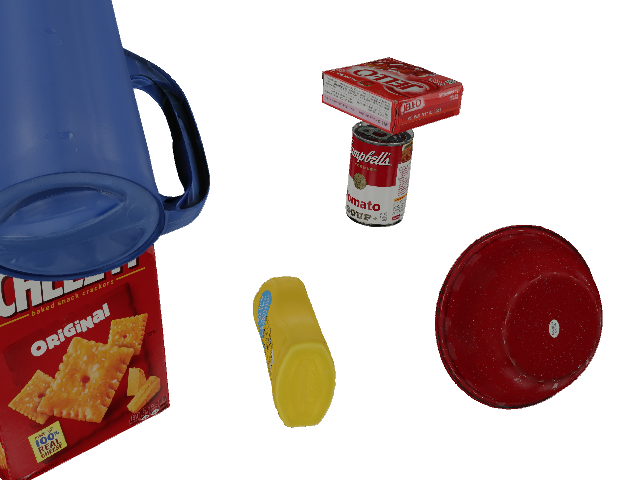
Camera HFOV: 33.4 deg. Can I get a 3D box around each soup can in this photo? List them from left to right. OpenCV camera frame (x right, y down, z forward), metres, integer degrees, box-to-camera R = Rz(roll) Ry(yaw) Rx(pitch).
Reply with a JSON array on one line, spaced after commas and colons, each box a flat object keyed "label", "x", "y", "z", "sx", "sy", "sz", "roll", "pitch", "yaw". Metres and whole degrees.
[{"label": "soup can", "x": 0.064, "y": -0.074, "z": 1.182, "sx": 0.068, "sy": 0.102, "sz": 0.068, "roll": 4, "pitch": 28, "yaw": -2}]

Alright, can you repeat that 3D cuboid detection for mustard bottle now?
[{"label": "mustard bottle", "x": -0.032, "y": 0.091, "z": 1.049, "sx": 0.058, "sy": 0.096, "sz": 0.192, "roll": -4, "pitch": 28, "yaw": -11}]

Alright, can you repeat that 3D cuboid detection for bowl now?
[{"label": "bowl", "x": 0.180, "y": 0.069, "z": 0.897, "sx": 0.161, "sy": 0.162, "sz": 0.055, "roll": 0, "pitch": 6, "yaw": -21}]

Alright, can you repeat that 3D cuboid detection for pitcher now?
[{"label": "pitcher", "x": -0.184, "y": -0.102, "z": 0.773, "sx": 0.145, "sy": 0.243, "sz": 0.149, "roll": -24, "pitch": -31, "yaw": 17}]

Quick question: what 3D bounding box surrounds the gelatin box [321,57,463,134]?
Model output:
[{"label": "gelatin box", "x": 0.056, "y": -0.117, "z": 0.845, "sx": 0.073, "sy": 0.030, "sz": 0.089, "roll": -19, "pitch": 33, "yaw": -35}]

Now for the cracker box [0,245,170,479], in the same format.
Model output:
[{"label": "cracker box", "x": -0.214, "y": 0.076, "z": 0.890, "sx": 0.163, "sy": 0.214, "sz": 0.072, "roll": -24, "pitch": 36, "yaw": -36}]
